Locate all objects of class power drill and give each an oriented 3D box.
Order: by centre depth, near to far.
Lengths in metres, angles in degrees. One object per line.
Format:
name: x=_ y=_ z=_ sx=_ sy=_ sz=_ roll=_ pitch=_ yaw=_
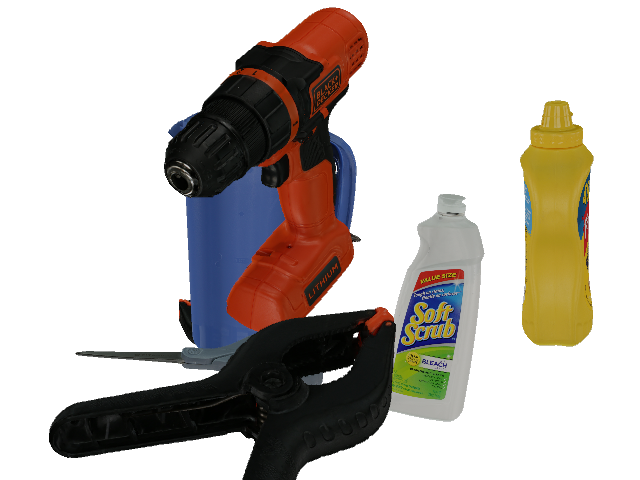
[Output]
power drill: x=-0.028 y=-0.031 z=0.670 sx=0.057 sy=0.188 sz=0.184 roll=22 pitch=46 yaw=23

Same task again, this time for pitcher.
pitcher: x=-0.062 y=-0.007 z=1.059 sx=0.144 sy=0.243 sz=0.149 roll=-9 pitch=21 yaw=-31

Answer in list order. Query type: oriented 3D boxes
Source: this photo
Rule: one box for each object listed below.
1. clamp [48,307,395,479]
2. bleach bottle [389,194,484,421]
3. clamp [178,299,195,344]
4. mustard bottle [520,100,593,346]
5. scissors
clamp: x=-0.019 y=0.083 z=0.475 sx=0.171 sy=0.039 sz=0.120 roll=-24 pitch=49 yaw=-30
bleach bottle: x=0.126 y=0.072 z=1.200 sx=0.103 sy=0.251 sz=0.068 roll=9 pitch=14 yaw=18
clamp: x=-0.093 y=0.112 z=1.237 sx=0.210 sy=0.036 sz=0.164 roll=14 pitch=22 yaw=29
mustard bottle: x=0.192 y=-0.018 z=0.868 sx=0.058 sy=0.192 sz=0.096 roll=1 pitch=17 yaw=16
scissors: x=-0.090 y=0.090 z=0.886 sx=0.202 sy=0.016 sz=0.096 roll=8 pitch=21 yaw=16
